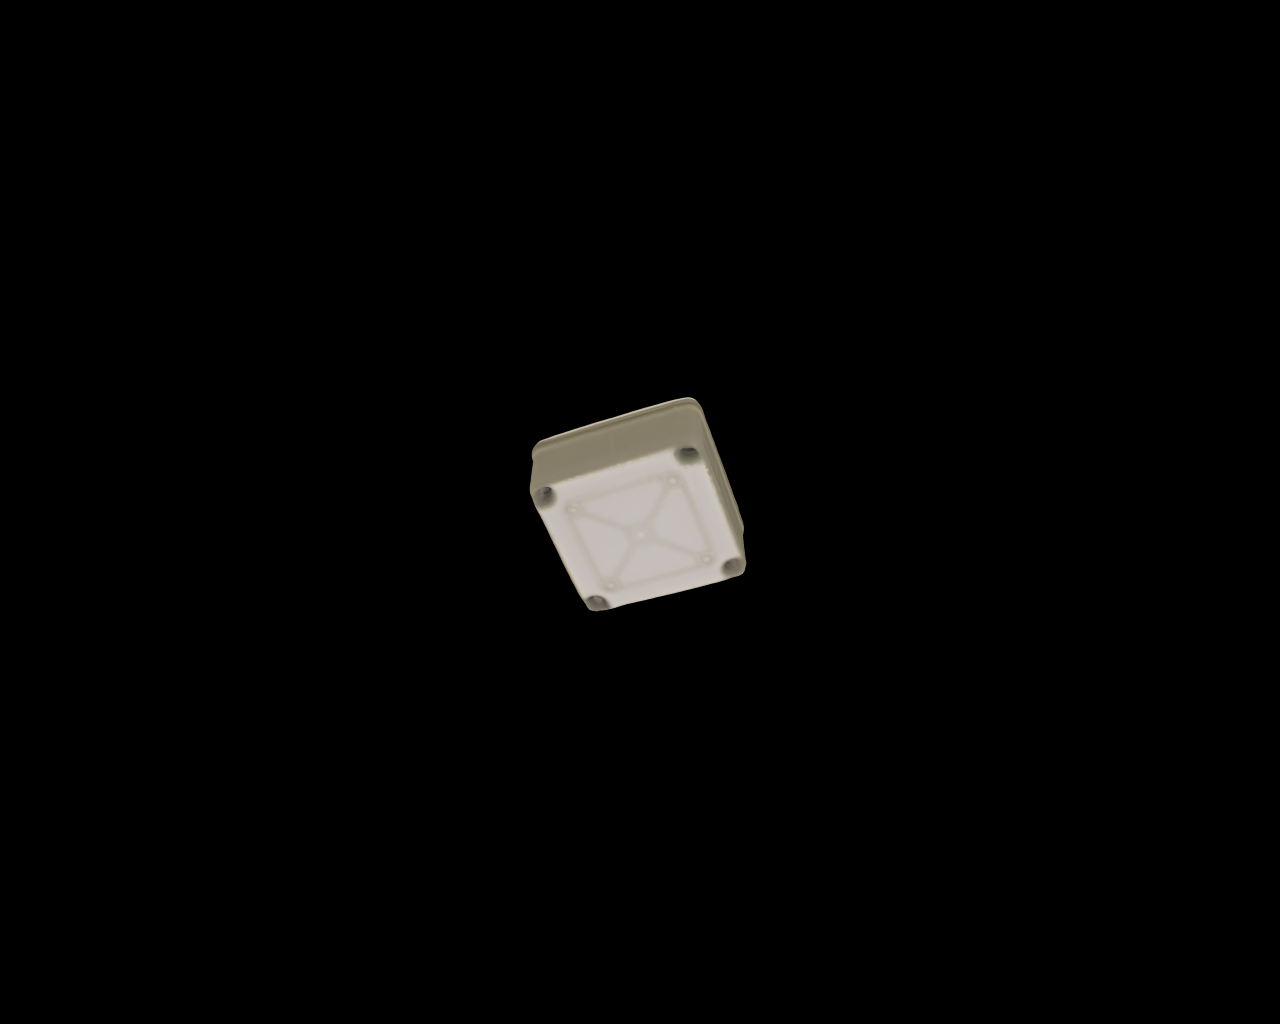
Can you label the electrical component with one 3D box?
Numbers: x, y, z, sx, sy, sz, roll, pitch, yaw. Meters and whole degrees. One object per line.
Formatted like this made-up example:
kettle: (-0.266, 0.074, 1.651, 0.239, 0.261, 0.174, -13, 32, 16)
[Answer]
electrical component: (0.001, -0.003, 0.650, 0.109, 0.108, 0.056, -15, 36, 11)
